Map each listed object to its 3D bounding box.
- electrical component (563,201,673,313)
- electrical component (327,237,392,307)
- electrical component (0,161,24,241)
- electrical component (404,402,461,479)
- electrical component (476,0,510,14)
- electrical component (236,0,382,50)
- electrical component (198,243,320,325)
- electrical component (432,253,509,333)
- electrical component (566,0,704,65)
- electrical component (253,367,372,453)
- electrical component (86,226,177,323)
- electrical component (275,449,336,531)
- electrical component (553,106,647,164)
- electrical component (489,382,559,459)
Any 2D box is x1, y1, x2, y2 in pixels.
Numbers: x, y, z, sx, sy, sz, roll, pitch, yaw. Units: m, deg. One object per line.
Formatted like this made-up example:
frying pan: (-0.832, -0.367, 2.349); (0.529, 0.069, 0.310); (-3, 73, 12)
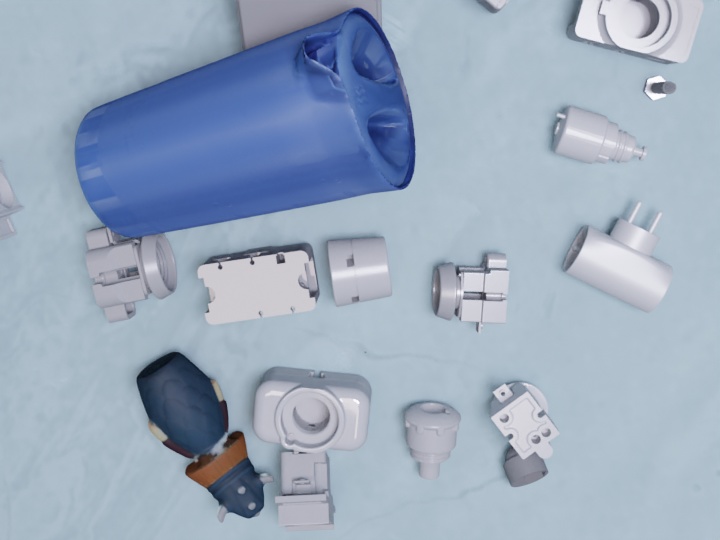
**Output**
electrical component: (0.218, -0.017, 0.874); (0.077, 0.043, 0.079); (26, 99, -2)
electrical component: (0.000, 0.000, 0.881); (0.047, 0.055, 0.055); (-8, 99, 0)
electrical component: (-0.326, -0.050, 0.852); (0.063, 0.121, 0.078); (-22, 98, 8)
electrical component: (0.060, 0.145, 0.908); (0.048, 0.048, 0.062); (3, 106, 2)
electrical component: (0.090, -0.252, 0.832); (0.096, 0.061, 0.061); (40, 99, -4)
electrical component: (-0.038, -0.208, 0.822); (0.109, 0.056, 0.108); (0, 137, 3)
electrical component: (-0.081, 0.010, 0.884); (0.089, 0.055, 0.050); (-8, 99, 3)
electrical component: (0.090, 0.018, 0.885); (0.055, 0.048, 0.066); (2, 100, -6)
electrical component: (0.214, -0.195, 0.839); (0.089, 0.055, 0.050); (15, 100, 0)
electrical component: (-0.040, 0.117, 0.899); (0.095, 0.059, 0.053); (6, 99, 1)
electrical component: (-0.186, -0.001, 0.887); (0.057, 0.058, 0.078); (-11, 99, 7)
electrical component: (-0.046, 0.184, 0.904); (0.042, 0.081, 0.063); (-4, 70, 2)
electrical component: (0.191, -0.104, 0.863); (0.078, 0.040, 0.040); (16, 100, -1)
electrical component: (0.134, 0.121, 0.894); (0.048, 0.055, 0.066); (-37, 96, 8)
